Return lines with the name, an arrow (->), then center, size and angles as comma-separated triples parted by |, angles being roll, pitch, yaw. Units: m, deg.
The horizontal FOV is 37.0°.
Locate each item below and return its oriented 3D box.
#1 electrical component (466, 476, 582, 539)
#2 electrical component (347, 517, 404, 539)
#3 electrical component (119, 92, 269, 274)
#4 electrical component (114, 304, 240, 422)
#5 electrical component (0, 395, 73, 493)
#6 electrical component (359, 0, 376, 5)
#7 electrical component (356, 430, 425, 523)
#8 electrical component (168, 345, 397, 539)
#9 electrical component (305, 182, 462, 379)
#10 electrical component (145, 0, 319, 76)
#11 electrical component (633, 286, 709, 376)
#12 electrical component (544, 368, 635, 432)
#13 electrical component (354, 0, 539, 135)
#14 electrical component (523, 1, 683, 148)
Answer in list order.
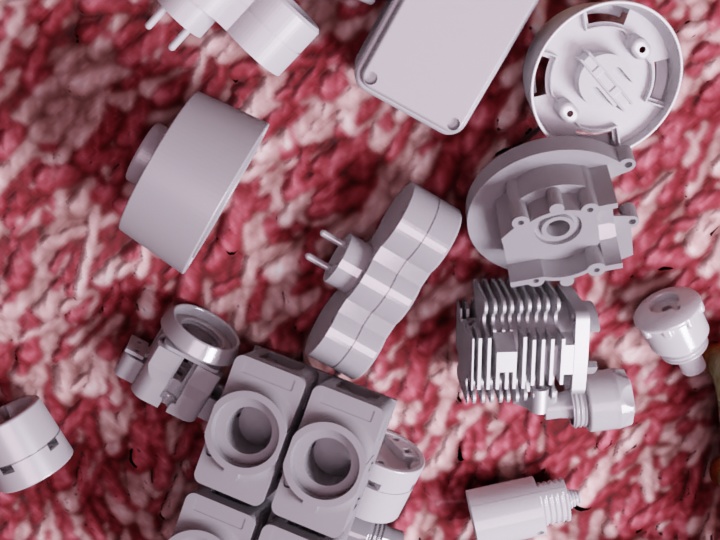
electrical component -> 0.122, 0.174, 0.789 | 0.081, 0.043, 0.043 | -12, 109, 1
electrical component -> 0.001, 0.190, 0.788 | 0.062, 0.043, 0.043 | 21, 106, -11
electrical component -> -0.109, -0.059, 0.666 | 0.060, 0.108, 0.108 | 30, 105, -6
electrical component -> -0.118, 0.060, 0.730 | 0.078, 0.058, 0.057 | 29, 107, -12
electrical component -> -0.235, 0.119, 0.745 | 0.055, 0.055, 0.047 | -23, 105, 5
electrical component -> 0.001, -0.224, 0.633 | 0.063, 0.079, 0.121 | 13, 110, -38
electrical component -> 0.013, 0.147, 0.768 | 0.055, 0.055, 0.047 | 17, 110, -9
electrical component -> -0.059, 0.158, 0.715 | 0.105, 0.060, 0.186 | 20, 95, 8
electrical component -> 0.000, 0.000, 0.718 | 0.074, 0.052, 0.138 | 30, 105, -12
electrical component -> -0.099, -0.167, 0.656 | 0.138, 0.052, 0.074 | 42, 102, -15
electrical component -> 0.223, 0.046, 0.752 | 0.048, 0.048, 0.062 | -28, 115, 6
electrical component -> 0.161, 0.094, 0.764 | 0.062, 0.043, 0.043 | -8, 109, 1
electrical component -> 0.053, -0.150, 0.668 | 0.078, 0.057, 0.113 | 27, 105, -12
electrical component -> 0.151, -0.122, 0.679 | 0.099, 0.064, 0.099 | -1, 109, -3
